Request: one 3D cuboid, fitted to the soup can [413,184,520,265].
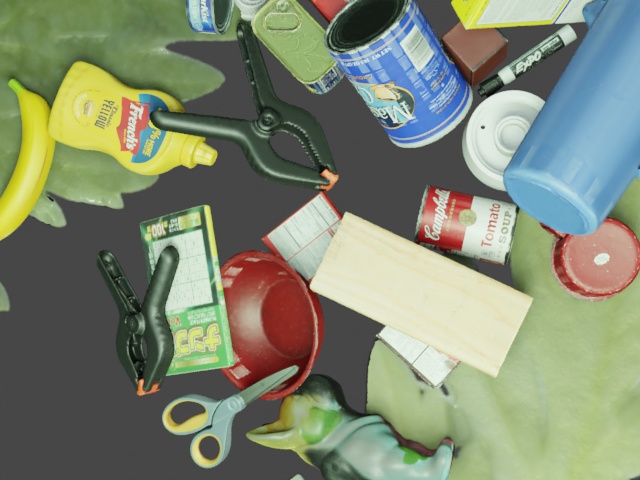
[{"bbox_3d":[0.157,-0.016,1.146,0.102,0.068,0.068,13,89,8],"label":"soup can"}]

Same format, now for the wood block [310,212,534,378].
[{"bbox_3d":[0.105,0.057,1.100,0.206,0.090,0.090,25,88,12],"label":"wood block"}]

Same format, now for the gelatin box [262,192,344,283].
[{"bbox_3d":[-0.008,0.001,1.189,0.089,0.030,0.073,-38,81,5],"label":"gelatin box"}]

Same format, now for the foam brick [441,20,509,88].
[{"bbox_3d":[0.166,-0.207,1.150,0.053,0.078,0.051,-41,81,2],"label":"foam brick"}]

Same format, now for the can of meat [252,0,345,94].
[{"bbox_3d":[-0.020,-0.212,1.174,0.057,0.084,0.102,-43,82,4],"label":"can of meat"}]

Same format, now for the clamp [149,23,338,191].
[{"bbox_3d":[-0.060,-0.137,1.188,0.210,0.036,0.164,34,70,-2],"label":"clamp"}]

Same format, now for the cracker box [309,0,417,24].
[{"bbox_3d":[0.065,-0.339,1.176,0.214,0.072,0.164,-40,83,5],"label":"cracker box"}]

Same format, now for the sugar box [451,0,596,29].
[{"bbox_3d":[0.232,-0.267,1.096,0.175,0.093,0.048,-10,61,-28],"label":"sugar box"}]

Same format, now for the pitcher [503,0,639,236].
[{"bbox_3d":[0.298,-0.123,1.067,0.145,0.149,0.242,41,76,-23],"label":"pitcher"}]

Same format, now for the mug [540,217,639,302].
[{"bbox_3d":[0.281,0.011,1.119,0.117,0.081,0.093,40,93,9],"label":"mug"}]

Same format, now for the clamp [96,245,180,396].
[{"bbox_3d":[-0.192,0.085,1.191,0.120,0.039,0.171,-15,87,42],"label":"clamp"}]

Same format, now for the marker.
[{"bbox_3d":[0.225,-0.194,1.170,0.121,0.020,0.020,-34,83,5],"label":"marker"}]

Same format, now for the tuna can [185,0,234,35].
[{"bbox_3d":[-0.122,-0.274,1.192,0.034,0.086,0.086,7,88,10],"label":"tuna can"}]

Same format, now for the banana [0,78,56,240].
[{"bbox_3d":[-0.346,-0.086,1.242,0.070,0.037,0.198,10,87,27],"label":"banana"}]

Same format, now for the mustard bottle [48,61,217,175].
[{"bbox_3d":[-0.206,-0.127,1.210,0.192,0.058,0.096,22,90,8],"label":"mustard bottle"}]

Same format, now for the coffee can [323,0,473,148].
[{"bbox_3d":[0.083,-0.181,1.115,0.103,0.103,0.140,-37,125,5],"label":"coffee can"}]

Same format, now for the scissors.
[{"bbox_3d":[-0.089,0.195,1.158,0.202,0.016,0.096,-16,99,33],"label":"scissors"}]

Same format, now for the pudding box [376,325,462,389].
[{"bbox_3d":[0.130,0.092,1.159,0.090,0.039,0.113,42,91,11],"label":"pudding box"}]

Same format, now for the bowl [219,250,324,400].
[{"bbox_3d":[-0.049,0.089,1.157,0.162,0.055,0.162,5,98,39],"label":"bowl"}]
